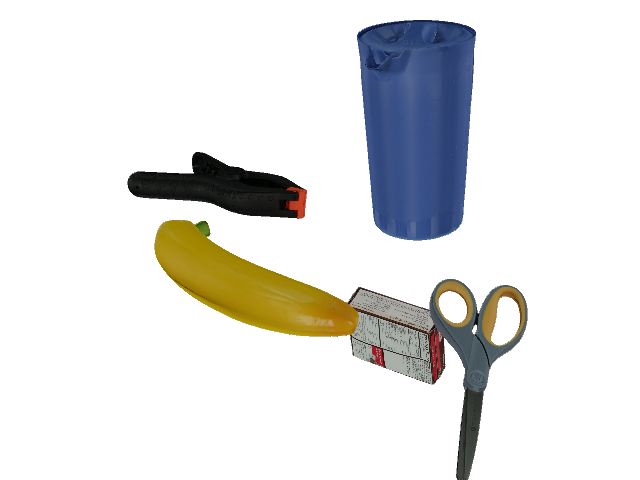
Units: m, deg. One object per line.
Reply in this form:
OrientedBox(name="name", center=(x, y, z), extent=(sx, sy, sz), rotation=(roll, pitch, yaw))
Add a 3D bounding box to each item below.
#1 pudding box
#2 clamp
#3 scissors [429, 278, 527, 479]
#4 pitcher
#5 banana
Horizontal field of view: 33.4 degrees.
OrientedBox(name="pudding box", center=(0.088, 0.111, 1.244), extent=(0.114, 0.090, 0.039), rotation=(16, 46, 25))
OrientedBox(name="clamp", center=(-0.097, -0.050, 1.025), extent=(0.172, 0.039, 0.120), rotation=(15, 28, 35))
OrientedBox(name="scissors", center=(0.116, 0.105, 0.902), extent=(0.096, 0.201, 0.016), rotation=(26, -38, 10))
OrientedBox(name="pitcher", center=(0.120, -0.132, 1.249), extent=(0.149, 0.243, 0.145), rotation=(-5, 25, -4))
OrientedBox(name="banana", center=(-0.058, 0.020, 0.697), extent=(0.069, 0.037, 0.198), rotation=(-17, 29, -31))
